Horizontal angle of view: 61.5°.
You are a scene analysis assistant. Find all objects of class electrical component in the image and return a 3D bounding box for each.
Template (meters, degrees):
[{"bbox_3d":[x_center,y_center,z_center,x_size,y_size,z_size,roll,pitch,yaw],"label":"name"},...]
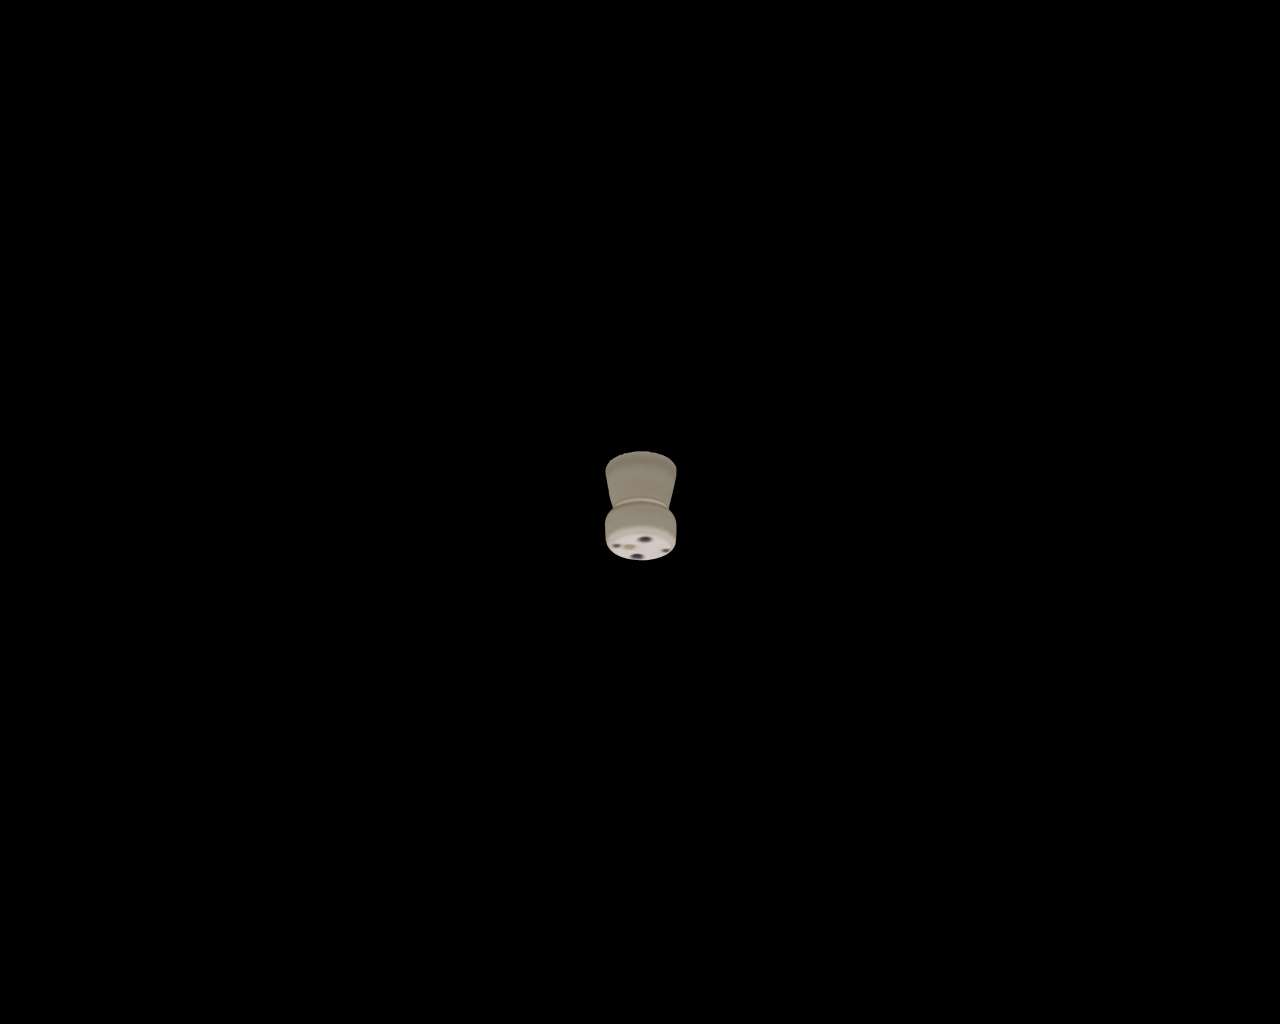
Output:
[{"bbox_3d":[0.001,-0.003,0.650,0.045,0.055,0.044,0,-28,0],"label":"electrical component"}]
